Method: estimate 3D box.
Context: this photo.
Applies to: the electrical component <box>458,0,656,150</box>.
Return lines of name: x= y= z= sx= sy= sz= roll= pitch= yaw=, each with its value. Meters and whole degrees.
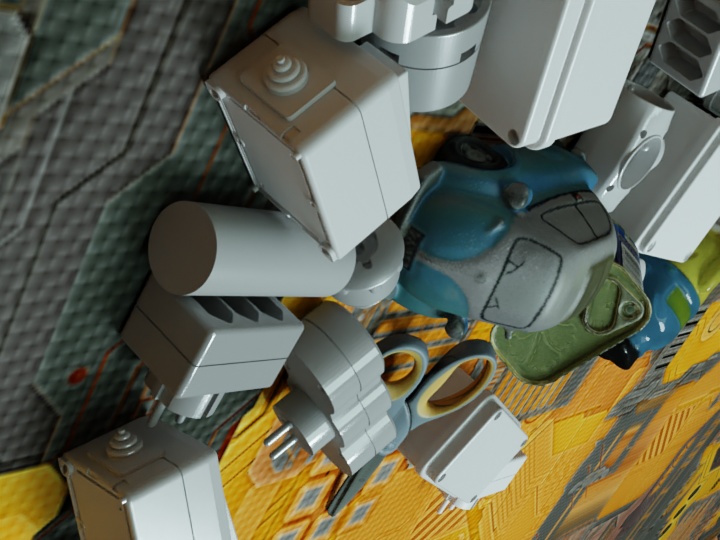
electrical component: x=0.085 y=-0.121 z=0.496 sx=0.057 sy=0.078 sz=0.113 roll=-20 pitch=141 yaw=-30

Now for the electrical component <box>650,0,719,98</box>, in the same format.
electrical component: x=0.237 y=-0.159 z=0.690 sx=0.077 sy=0.047 sz=0.065 roll=-25 pitch=144 yaw=-27

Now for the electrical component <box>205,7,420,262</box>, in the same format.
electrical component: x=-0.016 y=-0.062 z=0.450 sx=0.061 sy=0.062 sz=0.096 roll=-41 pitch=151 yaw=-14

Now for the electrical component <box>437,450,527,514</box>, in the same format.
electrical component: x=0.089 y=0.174 z=0.900 sx=0.066 sy=0.047 sz=0.076 roll=0 pitch=125 yaw=-54

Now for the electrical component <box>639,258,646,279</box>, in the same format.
electrical component: x=0.173 y=-0.002 z=0.785 sx=0.048 sy=0.062 sz=0.048 roll=-35 pitch=149 yaw=-25

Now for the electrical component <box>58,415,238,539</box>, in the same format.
electrical component: x=-0.101 y=0.116 z=0.530 sx=0.061 sy=0.062 sz=0.096 roll=-24 pitch=118 yaw=-38

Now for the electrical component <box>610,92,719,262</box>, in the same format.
electrical component: x=0.235 y=-0.066 z=0.800 sx=0.109 sy=0.056 sz=0.108 roll=7 pitch=120 yaw=-57

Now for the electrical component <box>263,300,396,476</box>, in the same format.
electrical component: x=-0.025 y=0.082 z=0.623 sx=0.074 sy=0.052 sz=0.138 roll=-38 pitch=150 yaw=-17

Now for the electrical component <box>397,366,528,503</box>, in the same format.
electrical component: x=0.074 y=0.123 z=0.806 sx=0.078 sy=0.057 sz=0.113 roll=-47 pitch=152 yaw=-2

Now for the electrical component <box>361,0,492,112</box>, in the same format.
electrical component: x=0.027 y=-0.102 z=0.469 sx=0.055 sy=0.055 sz=0.047 roll=-34 pitch=152 yaw=-25

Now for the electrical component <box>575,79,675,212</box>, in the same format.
electrical component: x=0.176 y=-0.082 z=0.711 sx=0.079 sy=0.044 sz=0.077 roll=-7 pitch=131 yaw=-51

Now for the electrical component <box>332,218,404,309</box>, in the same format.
electrical component: x=0.000 y=0.000 z=0.569 sx=0.048 sy=0.048 sz=0.062 roll=-40 pitch=158 yaw=-15

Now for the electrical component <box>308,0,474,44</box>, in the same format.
electrical component: x=0.017 y=-0.131 z=0.417 sx=0.078 sy=0.058 sz=0.057 roll=-32 pitch=150 yaw=-27

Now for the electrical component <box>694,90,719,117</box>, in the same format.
electrical component: x=0.308 y=-0.155 z=0.791 sx=0.078 sy=0.057 sz=0.113 roll=5 pitch=121 yaw=-56

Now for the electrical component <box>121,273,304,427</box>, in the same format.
electrical component: x=-0.077 y=0.044 z=0.510 sx=0.066 sy=0.047 sz=0.076 roll=1 pitch=125 yaw=-54
